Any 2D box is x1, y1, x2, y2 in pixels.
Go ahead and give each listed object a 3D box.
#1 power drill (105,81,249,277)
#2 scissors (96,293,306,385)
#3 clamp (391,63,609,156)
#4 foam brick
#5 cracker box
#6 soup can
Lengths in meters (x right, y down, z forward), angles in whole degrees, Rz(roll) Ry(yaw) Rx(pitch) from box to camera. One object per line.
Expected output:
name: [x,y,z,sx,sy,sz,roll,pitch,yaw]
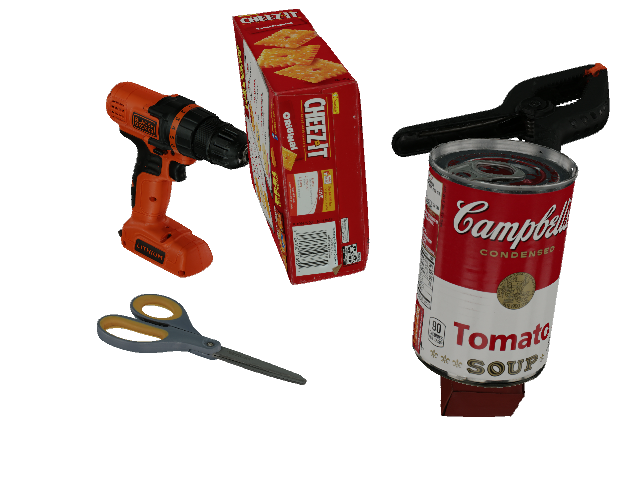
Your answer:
power drill: [-0.147,-0.059,1.113,0.185,0.188,0.057,26,35,30]
scissors: [-0.107,0.090,1.001,0.202,0.016,0.096,10,29,3]
clamp: [0.189,-0.097,0.919,0.209,0.036,0.165,-28,39,-26]
foam brick: [0.113,0.080,0.753,0.051,0.078,0.053,3,-27,-1]
cracker box: [-0.019,-0.087,0.896,0.072,0.164,0.214,-9,28,-8]
soup can: [0.081,0.010,0.508,0.068,0.102,0.068,3,23,-1]
